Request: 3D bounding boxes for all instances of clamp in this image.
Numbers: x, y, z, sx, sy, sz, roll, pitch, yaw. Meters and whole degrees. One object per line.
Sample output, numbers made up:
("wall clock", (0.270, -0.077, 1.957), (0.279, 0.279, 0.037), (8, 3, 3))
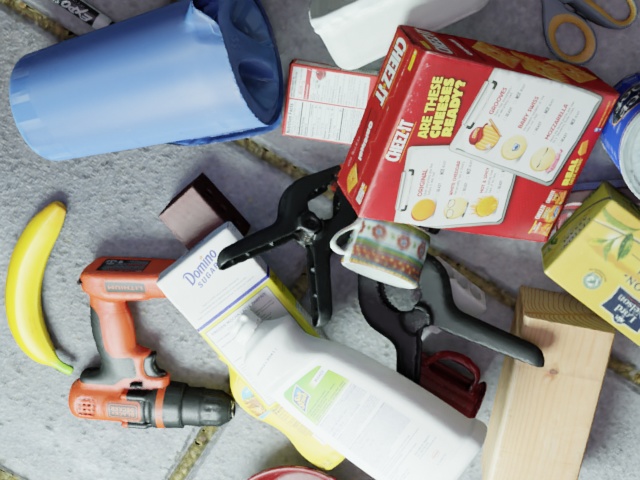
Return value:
("clamp", (-0.007, 0.001, 1.032), (0.120, 0.171, 0.039), (42, 152, -3))
("clamp", (0.109, 0.076, 1.043), (0.165, 0.036, 0.210), (-28, 81, 16))

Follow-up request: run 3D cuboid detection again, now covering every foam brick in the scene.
("foam brick", (-0.117, -0.019, 1.090), (0.051, 0.053, 0.078), (-39, 100, 16))

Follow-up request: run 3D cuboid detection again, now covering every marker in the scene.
("marker", (-0.236, -0.228, 1.053), (0.121, 0.020, 0.020), (34, 108, -5))

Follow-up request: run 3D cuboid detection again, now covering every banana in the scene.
("banana", (-0.303, 0.053, 1.146), (0.069, 0.037, 0.198), (-3, 110, -12))

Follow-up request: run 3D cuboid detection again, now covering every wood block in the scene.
("wood block", (0.229, 0.164, 1.091), (0.091, 0.090, 0.206), (11, 109, 4))

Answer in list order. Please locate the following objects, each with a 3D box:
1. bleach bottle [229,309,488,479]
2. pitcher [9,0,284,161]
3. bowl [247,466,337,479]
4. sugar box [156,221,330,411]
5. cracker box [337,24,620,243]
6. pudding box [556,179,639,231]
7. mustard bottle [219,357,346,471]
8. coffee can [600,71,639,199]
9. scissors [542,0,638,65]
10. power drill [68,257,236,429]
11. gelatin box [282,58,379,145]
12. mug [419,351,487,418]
("bleach bottle", (0.027, 0.144, 1.007), (0.251, 0.068, 0.103), (36, 104, 5))
("pitcher", (-0.160, -0.144, 1.013), (0.243, 0.144, 0.149), (-11, 105, 20))
("bowl", (-0.024, 0.309, 1.184), (0.162, 0.055, 0.162), (2, 108, 6))
("sugar box", (-0.071, 0.076, 1.062), (0.093, 0.048, 0.176), (-37, 100, 7))
("cracker box", (0.143, -0.093, 0.974), (0.213, 0.072, 0.164), (7, 119, -27))
("pudding box", (0.290, -0.013, 1.052), (0.113, 0.039, 0.090), (-6, 108, 9))
("mustard bottle", (-0.037, 0.154, 1.134), (0.191, 0.058, 0.096), (38, 109, -7))
("coffee can", (0.314, -0.094, 0.970), (0.103, 0.140, 0.103), (2, 108, 6))
("scissors", (0.198, -0.235, 1.003), (0.201, 0.016, 0.096), (23, 109, -1))
("power drill", (-0.182, 0.114, 1.138), (0.184, 0.057, 0.188), (2, 108, 6))
("gelatin box", (0.010, -0.135, 1.050), (0.089, 0.030, 0.073), (9, 110, 4))
("mug", (0.119, 0.159, 1.099), (0.081, 0.093, 0.117), (30, 127, 1))
